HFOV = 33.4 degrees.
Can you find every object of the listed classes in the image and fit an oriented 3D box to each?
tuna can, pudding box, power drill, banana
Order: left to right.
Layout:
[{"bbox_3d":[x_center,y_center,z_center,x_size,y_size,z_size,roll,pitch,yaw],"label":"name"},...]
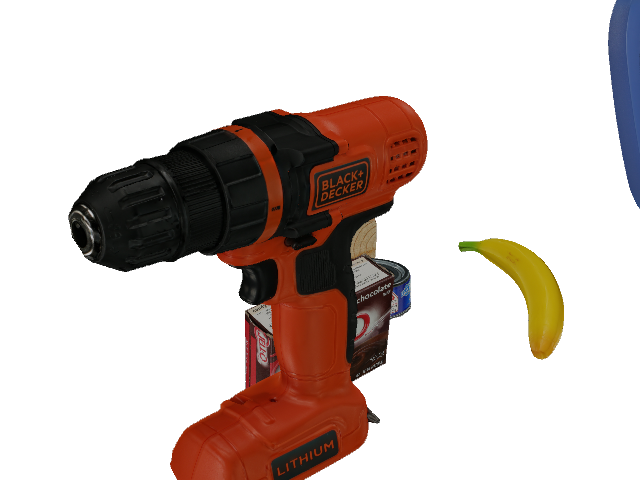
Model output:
[{"bbox_3d":[-0.030,0.033,0.495,0.184,0.188,0.057,-19,37,-37],"label":"power drill"},{"bbox_3d":[-0.001,0.071,0.772,0.113,0.090,0.039,-27,48,-31],"label":"pudding box"},{"bbox_3d":[0.043,0.045,1.007,0.086,0.034,0.086,-1,19,0],"label":"tuna can"},{"bbox_3d":[0.216,0.052,1.129,0.069,0.037,0.198,-28,38,0],"label":"banana"}]

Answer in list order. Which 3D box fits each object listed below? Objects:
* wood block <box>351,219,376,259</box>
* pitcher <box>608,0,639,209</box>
[{"bbox_3d":[0.014,-0.028,1.428,0.090,0.090,0.206,-2,27,-6],"label":"wood block"},{"bbox_3d":[0.240,-0.058,0.593,0.149,0.243,0.145,-6,22,14],"label":"pitcher"}]
